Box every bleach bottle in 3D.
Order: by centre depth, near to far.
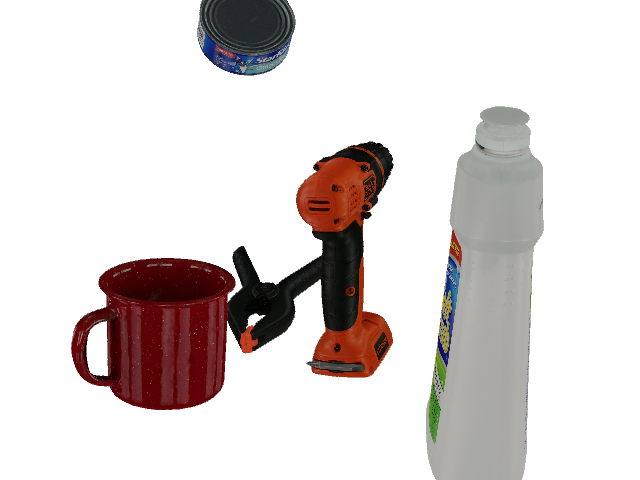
[{"bbox_3d":[0.106,0.034,0.674,0.068,0.251,0.102,2,29,4],"label":"bleach bottle"}]

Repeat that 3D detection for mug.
[{"bbox_3d":[-0.116,0.067,0.733,0.117,0.081,0.093,-12,23,-39],"label":"mug"}]

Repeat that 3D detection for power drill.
[{"bbox_3d":[0.029,0.013,0.938,0.057,0.188,0.184,1,16,20],"label":"power drill"}]

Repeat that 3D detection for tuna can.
[{"bbox_3d":[-0.067,-0.190,0.957,0.086,0.086,0.034,0,-30,-12],"label":"tuna can"}]

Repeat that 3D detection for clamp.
[{"bbox_3d":[-0.053,0.065,1.246,0.120,0.039,0.171,-4,39,9],"label":"clamp"}]
